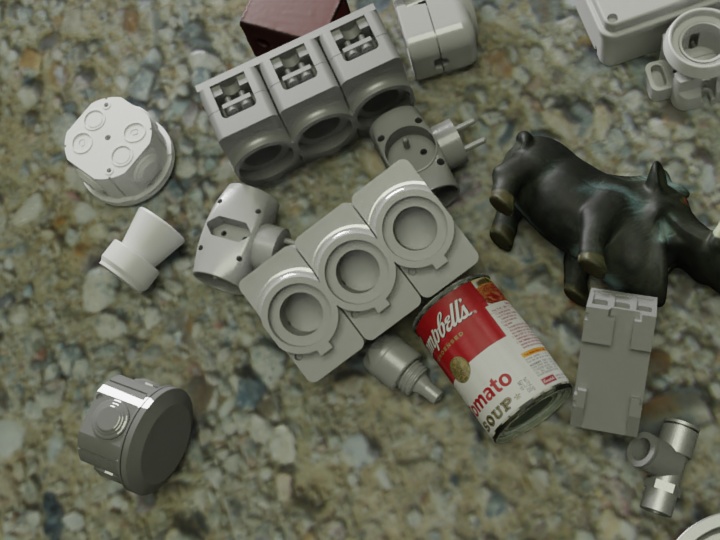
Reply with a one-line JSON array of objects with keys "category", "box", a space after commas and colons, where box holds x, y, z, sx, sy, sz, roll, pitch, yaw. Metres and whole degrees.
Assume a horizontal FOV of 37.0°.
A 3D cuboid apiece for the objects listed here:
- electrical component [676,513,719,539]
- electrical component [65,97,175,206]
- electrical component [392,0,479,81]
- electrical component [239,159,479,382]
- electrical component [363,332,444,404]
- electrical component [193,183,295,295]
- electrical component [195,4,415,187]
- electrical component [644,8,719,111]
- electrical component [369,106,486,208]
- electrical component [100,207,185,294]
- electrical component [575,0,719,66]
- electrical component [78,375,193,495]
[{"category": "electrical component", "box": [0.241, 0.210, 0.677, 0.108, 0.060, 0.108, -4, 69, 9]}, {"category": "electrical component", "box": [-0.197, -0.097, 0.880, 0.080, 0.051, 0.080, -4, 69, 9]}, {"category": "electrical component", "box": [0.060, -0.209, 0.872, 0.059, 0.053, 0.095, -16, 68, 5]}, {"category": "electrical component", "box": [0.000, 0.000, 0.774, 0.150, 0.062, 0.089, -37, 90, 5]}, {"category": "electrical component", "box": [0.034, 0.074, 0.782, 0.061, 0.035, 0.035, 38, 81, 19]}, {"category": "electrical component", "box": [-0.079, -0.019, 0.833, 0.079, 0.043, 0.077, 15, 73, 16]}, {"category": "electrical component", "box": [-0.038, -0.129, 0.841, 0.150, 0.089, 0.061, -25, 67, 1]}, {"category": "electrical component", "box": [0.258, -0.161, 0.815, 0.078, 0.057, 0.058, -14, 68, 5]}, {"category": "electrical component", "box": [0.058, -0.092, 0.834, 0.079, 0.044, 0.077, -25, 67, 0]}, {"category": "electrical component", "box": [-0.172, -0.015, 0.849, 0.045, 0.045, 0.055, 33, 79, 20]}, {"category": "electrical component", "box": [0.231, -0.220, 0.842, 0.113, 0.057, 0.078, -19, 67, 3]}, {"category": "electrical component", "box": [-0.161, 0.118, 0.779, 0.051, 0.080, 0.080, 16, 74, 22]}]
